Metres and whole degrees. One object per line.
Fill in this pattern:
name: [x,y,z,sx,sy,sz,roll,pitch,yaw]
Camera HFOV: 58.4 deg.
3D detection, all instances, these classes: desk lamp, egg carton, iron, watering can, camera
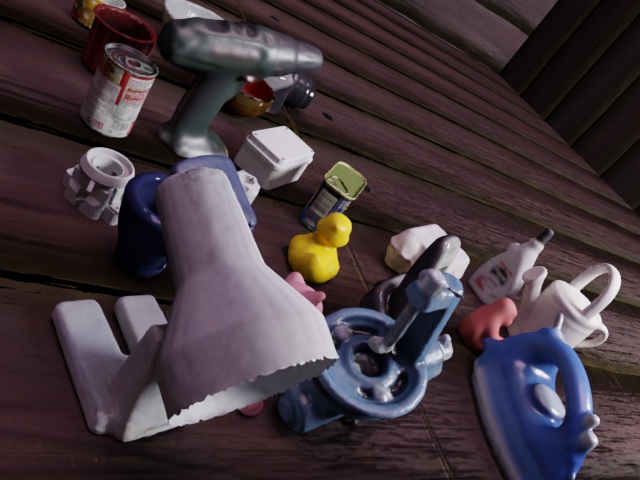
desk lamp: [-0.104,0.065,0.435,0.118,0.213,0.203,-1,47,-48]
egg carton: [0.176,0.030,0.935,0.107,0.069,0.151,49,31,20]
iron: [0.292,0.213,0.729,0.119,0.141,0.258,28,31,-16]
watering can: [0.405,0.111,0.942,0.173,0.194,0.100,22,33,-25]
camera: [-0.070,-0.313,1.121,0.137,0.100,0.143,22,33,-25]

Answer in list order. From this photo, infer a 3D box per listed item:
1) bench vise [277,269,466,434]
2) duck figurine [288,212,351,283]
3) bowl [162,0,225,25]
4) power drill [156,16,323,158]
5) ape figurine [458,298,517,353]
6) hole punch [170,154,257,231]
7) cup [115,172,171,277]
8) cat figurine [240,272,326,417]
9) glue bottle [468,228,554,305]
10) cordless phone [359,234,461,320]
bench vise: [0.076,0.097,0.579,0.121,0.219,0.208,46,30,15]
duck figurine: [0.007,0.003,0.774,0.077,0.086,0.105,36,29,-2]
bowl: [-0.223,-0.369,1.061,0.168,0.074,0.167,27,31,-18]
power drill: [-0.129,-0.212,0.804,0.230,0.208,0.075,6,42,-43]
ape figurine: [0.262,0.126,0.870,0.076,0.092,0.078,29,30,-14]
hole punch: [-0.128,-0.040,0.682,0.101,0.091,0.109,45,30,13]
cup: [-0.164,0.002,0.580,0.092,0.095,0.117,9,40,-41]
cat figurine: [-0.040,0.091,0.566,0.067,0.117,0.128,37,29,-1]
glue bottle: [0.335,0.042,0.985,0.037,0.173,0.078,-1,47,-48]
cordless phone: [0.130,0.064,0.719,0.094,0.185,0.148,47,31,17]
